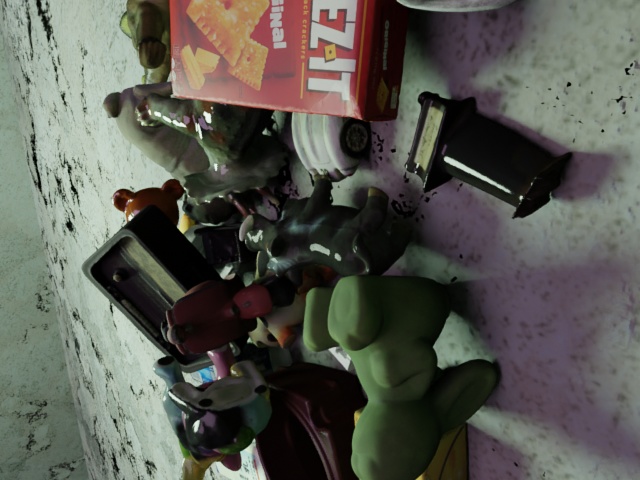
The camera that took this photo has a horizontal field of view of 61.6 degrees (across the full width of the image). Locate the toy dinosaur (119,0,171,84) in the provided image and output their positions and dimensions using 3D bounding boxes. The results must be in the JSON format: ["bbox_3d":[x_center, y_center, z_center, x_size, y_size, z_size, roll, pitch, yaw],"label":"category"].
[{"bbox_3d":[-0.222,-0.320,0.755,0.199,0.105,0.470,55,133,38],"label":"toy dinosaur"}]

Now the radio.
[{"bbox_3d":[-0.209,0.076,0.749,0.131,0.073,0.229,-28,108,30],"label":"radio"}]

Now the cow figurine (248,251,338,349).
[{"bbox_3d":[-0.058,0.069,0.683,0.127,0.085,0.194,45,138,28],"label":"cow figurine"}]

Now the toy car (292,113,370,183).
[{"bbox_3d":[0.001,-0.157,0.535,0.074,0.056,0.201,9,110,53],"label":"toy car"}]

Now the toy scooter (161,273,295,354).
[{"bbox_3d":[-0.124,0.086,0.599,0.184,0.135,0.075,-21,92,51],"label":"toy scooter"}]

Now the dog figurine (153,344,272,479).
[{"bbox_3d":[-0.134,0.251,0.698,0.192,0.108,0.219,29,128,45],"label":"dog figurine"}]

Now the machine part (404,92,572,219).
[{"bbox_3d":[0.122,-0.064,0.421,0.139,0.039,0.084,37,123,44],"label":"machine part"}]

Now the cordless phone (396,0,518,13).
[{"bbox_3d":[0.053,-0.219,0.327,0.089,0.184,0.146,32,128,50],"label":"cordless phone"}]

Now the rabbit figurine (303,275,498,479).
[{"bbox_3d":[0.065,0.123,0.470,0.121,0.159,0.170,-23,65,57],"label":"rabbit figurine"}]

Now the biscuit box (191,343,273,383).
[{"bbox_3d":[-0.145,0.193,0.835,0.203,0.063,0.059,-6,100,57],"label":"biscuit box"}]

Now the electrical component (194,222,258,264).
[{"bbox_3d":[-0.124,0.003,0.737,0.119,0.075,0.047,-4,99,37],"label":"electrical component"}]

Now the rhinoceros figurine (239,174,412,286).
[{"bbox_3d":[-0.001,-0.002,0.538,0.191,0.112,0.073,11,152,45],"label":"rhinoceros figurine"}]

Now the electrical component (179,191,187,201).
[{"bbox_3d":[-0.226,-0.089,0.892,0.102,0.045,0.078,13,114,52],"label":"electrical component"}]

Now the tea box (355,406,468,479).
[{"bbox_3d":[0.095,0.256,0.554,0.098,0.068,0.169,12,111,53],"label":"tea box"}]

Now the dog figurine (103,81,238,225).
[{"bbox_3d":[-0.204,-0.111,0.750,0.121,0.172,0.190,175,88,-66],"label":"dog figurine"}]

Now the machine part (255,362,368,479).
[{"bbox_3d":[-0.004,0.268,0.683,0.202,0.087,0.200,-5,98,54],"label":"machine part"}]

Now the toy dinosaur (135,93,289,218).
[{"bbox_3d":[-0.088,-0.193,0.606,0.192,0.131,0.404,36,125,20],"label":"toy dinosaur"}]

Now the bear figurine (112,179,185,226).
[{"bbox_3d":[-0.243,0.014,0.829,0.195,0.120,0.132,94,158,-44],"label":"bear figurine"}]
